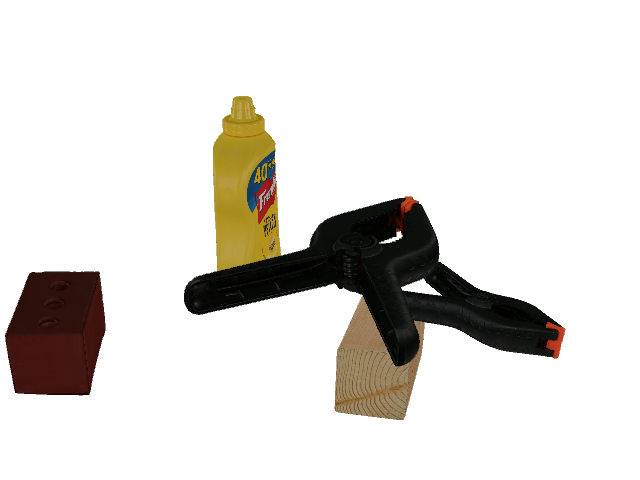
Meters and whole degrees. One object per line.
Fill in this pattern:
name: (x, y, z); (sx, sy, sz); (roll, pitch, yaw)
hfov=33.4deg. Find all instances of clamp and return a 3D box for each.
clamp: (0.145, 0.062, 0.990); (0.172, 0.039, 0.120); (19, 30, 17)
clamp: (0.014, 0.016, 0.747); (0.165, 0.036, 0.209); (10, 27, 19)

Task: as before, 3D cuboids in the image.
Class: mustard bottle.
mustard bottle: (-0.074, -0.049, 1.062); (0.058, 0.192, 0.096); (7, 25, 19)

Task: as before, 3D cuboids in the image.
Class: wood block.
wood block: (0.082, 0.147, 1.402); (0.091, 0.090, 0.206); (6, 18, 10)

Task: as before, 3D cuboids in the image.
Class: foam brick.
foam brick: (-0.183, 0.064, 0.743); (0.053, 0.051, 0.078); (0, 32, -2)
